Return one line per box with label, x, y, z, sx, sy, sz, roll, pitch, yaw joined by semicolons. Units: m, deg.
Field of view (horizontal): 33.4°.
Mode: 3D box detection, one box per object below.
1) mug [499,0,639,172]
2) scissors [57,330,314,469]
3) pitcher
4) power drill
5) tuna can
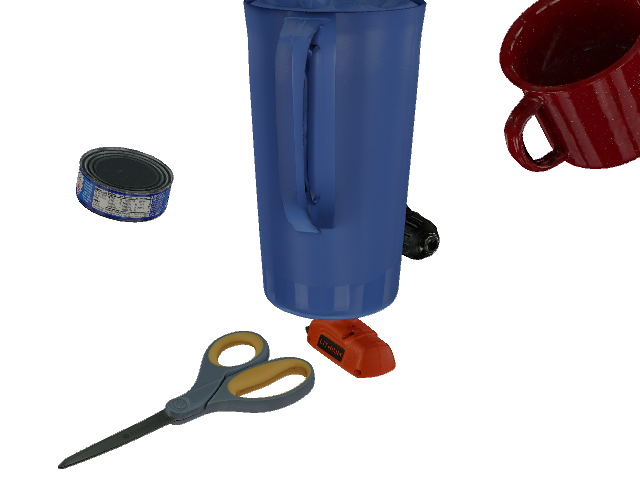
mug;0.159;-0.089;0.651;0.093;0.117;0.081;33;-14;48
scissors;-0.103;0.112;0.788;0.201;0.016;0.096;-11;34;-21
pitcher;0.006;-0.064;0.805;0.149;0.243;0.145;-10;21;-28
power drill;0.047;0.039;1.075;0.057;0.188;0.185;-7;23;-32
tuna can;-0.180;-0.051;0.978;0.086;0.034;0.086;13;28;-7
